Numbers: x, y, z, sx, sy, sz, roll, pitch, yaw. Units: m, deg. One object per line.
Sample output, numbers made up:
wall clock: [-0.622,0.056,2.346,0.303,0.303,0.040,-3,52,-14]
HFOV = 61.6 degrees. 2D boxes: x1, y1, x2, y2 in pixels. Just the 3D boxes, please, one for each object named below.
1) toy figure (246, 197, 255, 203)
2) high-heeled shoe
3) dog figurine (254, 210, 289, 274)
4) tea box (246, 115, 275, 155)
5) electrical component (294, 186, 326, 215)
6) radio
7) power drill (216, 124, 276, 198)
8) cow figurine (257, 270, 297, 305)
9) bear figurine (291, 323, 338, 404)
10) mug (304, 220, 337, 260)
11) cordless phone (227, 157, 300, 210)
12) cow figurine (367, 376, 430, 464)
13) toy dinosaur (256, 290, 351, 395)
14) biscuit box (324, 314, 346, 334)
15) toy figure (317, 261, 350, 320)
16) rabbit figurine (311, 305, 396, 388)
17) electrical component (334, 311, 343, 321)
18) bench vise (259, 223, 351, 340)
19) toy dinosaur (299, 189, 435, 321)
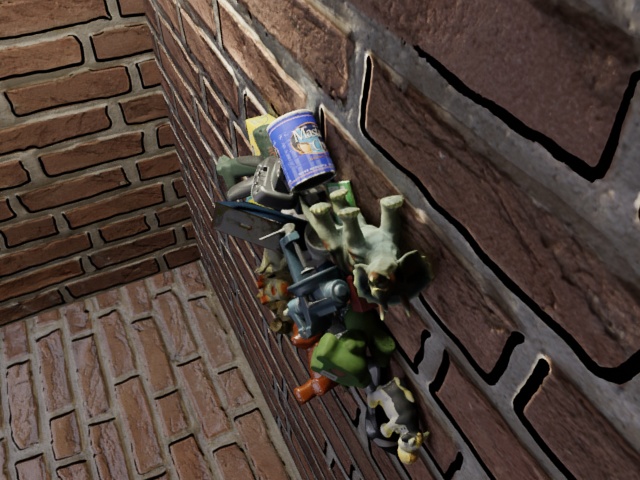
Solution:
toy figure: [-0.160,-0.093,1.453,0.089,0.082,0.180,138,140,-61]
high-heeled shoe: [0.154,0.376,1.224,0.145,0.086,0.248,-37,91,40]
dog figurine: [-0.111,0.010,1.563,0.172,0.121,0.190,42,-124,-83]
tea box: [-0.131,-0.226,1.381,0.098,0.068,0.169,41,146,57]
electrical component: [-0.024,-0.091,1.210,0.119,0.075,0.047,46,149,46]
radio: [-0.136,-0.034,1.296,0.230,0.131,0.073,20,103,29]
power drill: [-0.140,-0.154,1.309,0.207,0.086,0.231,-8,113,34]
cow figurine: [-0.096,0.119,1.384,0.195,0.127,0.085,-164,58,-85]
bear figurine: [-0.024,0.273,1.299,0.120,0.132,0.196,-36,79,45]
mug: [-0.003,-0.004,1.224,0.110,0.081,0.107,56,164,20]
cordless phone: [-0.137,-0.110,1.189,0.088,0.184,0.147,54,-154,-36]
cow figurine: [0.175,0.371,1.111,0.098,0.068,0.167,-40,69,37]
toy dinosaur: [-0.049,0.243,1.490,0.198,0.105,0.472,47,-176,-36]
biscuit box: [0.030,0.211,1.371,0.203,0.063,0.059,55,158,40]
toy figure: [0.046,0.122,1.244,0.154,0.058,0.064,59,-163,20]
rabbit figurine: [0.079,0.211,1.129,0.159,0.170,0.121,21,148,9]
electrical component: [0.036,0.143,1.323,0.102,0.045,0.078,64,-171,27]
bench vise: [-0.032,0.083,1.150,0.240,0.129,0.223,66,155,5]
toy dinosaur: [0.070,0.014,0.977,0.405,0.131,0.192,-152,47,-68]
